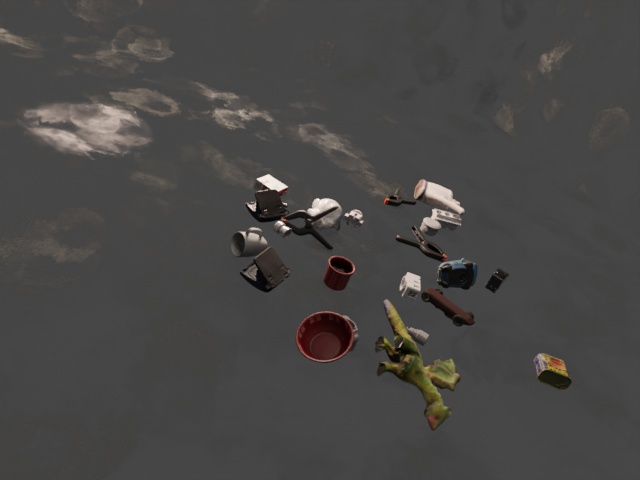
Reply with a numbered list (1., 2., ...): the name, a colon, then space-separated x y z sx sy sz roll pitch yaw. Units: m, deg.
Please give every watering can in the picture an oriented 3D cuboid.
1. watering can: 0.558 -0.197 2.414 0.224 0.103 0.351 21 14 -2

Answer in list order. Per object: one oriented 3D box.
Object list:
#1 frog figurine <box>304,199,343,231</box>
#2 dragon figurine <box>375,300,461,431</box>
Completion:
1. frog figurine: 0.006 -0.099 1.972 0.159 0.120 0.140 4 53 -46
2. dragon figurine: 0.294 0.350 1.493 0.242 0.120 0.420 27 34 -14
